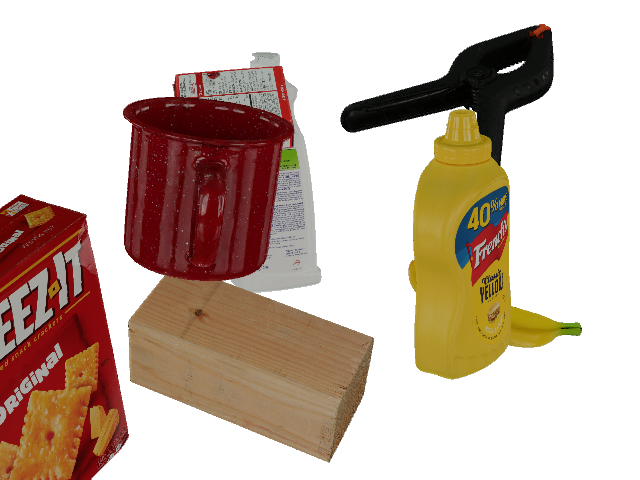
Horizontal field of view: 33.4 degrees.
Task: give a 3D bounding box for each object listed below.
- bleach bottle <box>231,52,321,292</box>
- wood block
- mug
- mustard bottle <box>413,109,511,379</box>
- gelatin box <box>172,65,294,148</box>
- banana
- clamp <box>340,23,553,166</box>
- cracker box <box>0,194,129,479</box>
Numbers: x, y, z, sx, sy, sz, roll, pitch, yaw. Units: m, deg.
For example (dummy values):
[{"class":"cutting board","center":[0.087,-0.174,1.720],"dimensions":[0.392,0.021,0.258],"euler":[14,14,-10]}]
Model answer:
[{"class":"bleach bottle","center":[-0.050,-0.074,1.145],"dimensions":[0.102,0.251,0.068],"euler":[-7,17,-25]},{"class":"wood block","center":[-0.065,0.111,0.991],"dimensions":[0.206,0.090,0.090],"euler":[20,44,14]},{"class":"mug","center":[-0.063,-0.024,0.580],"dimensions":[0.093,0.081,0.117],"euler":[4,20,-13]},{"class":"mustard bottle","center":[0.105,-0.001,0.786],"dimensions":[0.058,0.192,0.096],"euler":[13,26,38]},{"class":"gelatin box","center":[-0.069,-0.101,0.832],"dimensions":[0.089,0.030,0.073],"euler":[-6,44,-6]},{"class":"banana","center":[0.146,0.062,1.017],"dimensions":[0.198,0.037,0.069],"euler":[25,16,38]},{"class":"clamp","center":[0.144,-0.126,0.932],"dimensions":[0.209,0.036,0.165],"euler":[-33,43,-24]},{"class":"cracker box","center":[-0.217,0.102,0.744],"dimensions":[0.072,0.214,0.164],"euler":[14,37,24]}]
